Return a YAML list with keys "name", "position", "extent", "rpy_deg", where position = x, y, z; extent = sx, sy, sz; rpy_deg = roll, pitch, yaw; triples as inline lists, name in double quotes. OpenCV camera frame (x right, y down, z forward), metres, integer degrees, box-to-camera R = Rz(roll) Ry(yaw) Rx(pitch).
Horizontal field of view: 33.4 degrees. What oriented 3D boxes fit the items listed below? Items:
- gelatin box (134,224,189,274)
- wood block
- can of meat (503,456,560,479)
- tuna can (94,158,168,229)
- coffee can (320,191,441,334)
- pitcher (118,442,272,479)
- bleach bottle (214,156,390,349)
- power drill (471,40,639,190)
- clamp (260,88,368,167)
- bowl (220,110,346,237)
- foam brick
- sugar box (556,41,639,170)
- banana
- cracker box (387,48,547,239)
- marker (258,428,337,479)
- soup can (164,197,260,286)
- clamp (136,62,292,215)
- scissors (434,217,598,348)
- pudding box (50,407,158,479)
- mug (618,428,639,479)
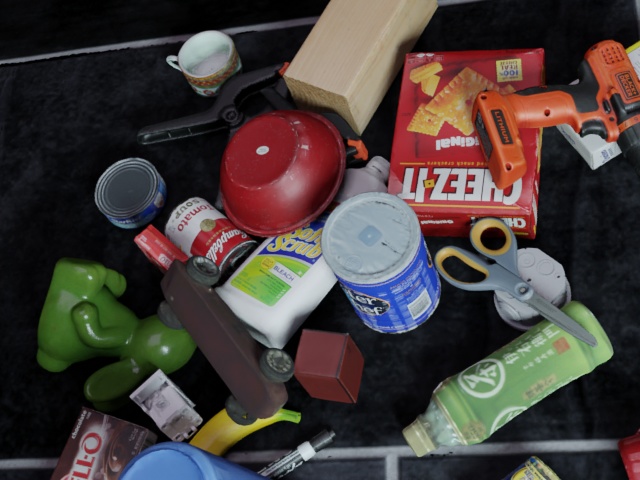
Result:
- name: "gelatin box"
  position: [-0.168, 0.030, 1.227]
  extent: [0.030, 0.089, 0.073]
  rpy_deg: [-45, 60, -10]
- name: "wood block"
  position: [0.052, -0.243, 1.303]
  extent: [0.091, 0.090, 0.206]
  rpy_deg: [22, 71, 25]
- name: "can of meat"
  position: [0.204, 0.268, 1.012]
  extent: [0.084, 0.057, 0.102]
  rpy_deg: [-36, 60, -7]
- name: "tuna can"
  position: [-0.234, -0.057, 1.325]
  extent: [0.086, 0.033, 0.086]
  rpy_deg: [-7, 62, 13]
- name: "coffee can"
  position: [0.067, 0.026, 1.129]
  extent: [0.103, 0.140, 0.103]
  rpy_deg: [-7, 62, 13]
- name: "pitcher"
  position: [-0.078, 0.271, 0.983]
  extent: [0.149, 0.242, 0.145]
  rpy_deg: [-32, 55, 8]
- name: "bleach bottle"
  position: [-0.008, 0.001, 1.211]
  extent: [0.103, 0.068, 0.250]
  rpy_deg: [30, 72, 31]
- name: "power drill"
  position: [0.267, -0.112, 1.126]
  extent: [0.187, 0.057, 0.184]
  rpy_deg: [-14, 66, -7]
- name: "clamp"
  position: [-0.021, -0.127, 1.260]
  extent: [0.172, 0.039, 0.120]
  rpy_deg: [4, 73, 23]
- name: "bowl"
  position: [-0.054, -0.087, 1.201]
  extent: [0.162, 0.055, 0.162]
  rpy_deg: [-11, 63, 22]
- name: "foam brick"
  position: [0.010, 0.133, 1.128]
  extent: [0.051, 0.078, 0.053]
  rpy_deg: [4, 63, 20]
- name: "sugar box"
  position: [0.353, -0.164, 1.197]
  extent: [0.176, 0.048, 0.093]
  rpy_deg: [-32, 61, 2]
- name: "banana"
  position: [-0.113, 0.233, 1.136]
  extent: [0.197, 0.037, 0.070]
  rpy_deg: [-45, 58, -9]
- name: "cracker box"
  position: [0.167, -0.112, 1.210]
  extent: [0.164, 0.072, 0.213]
  rpy_deg: [2, 65, 17]
- name: "marker"
  position: [-0.035, 0.235, 1.122]
  extent: [0.121, 0.020, 0.020]
  rpy_deg: [-33, 59, -2]
- name: "soup can"
  position: [-0.125, 0.003, 1.242]
  extent: [0.068, 0.068, 0.102]
  rpy_deg: [-46, 60, -10]
- name: "clamp"
  position: [-0.117, -0.149, 1.332]
  extent: [0.165, 0.036, 0.210]
  rpy_deg: [35, 77, 20]
- name: "scissors"
  position: [0.210, 0.035, 1.086]
  extent: [0.202, 0.016, 0.096]
  rpy_deg: [21, 69, 35]
- name: "pudding box"
  position: [-0.239, 0.249, 1.164]
  extent: [0.090, 0.039, 0.113]
  rpy_deg: [14, 69, 23]
- name: "mug"
  position: [0.327, 0.207, 0.995]
  extent: [0.081, 0.093, 0.117]
  rpy_deg: [-20, 29, 12]
